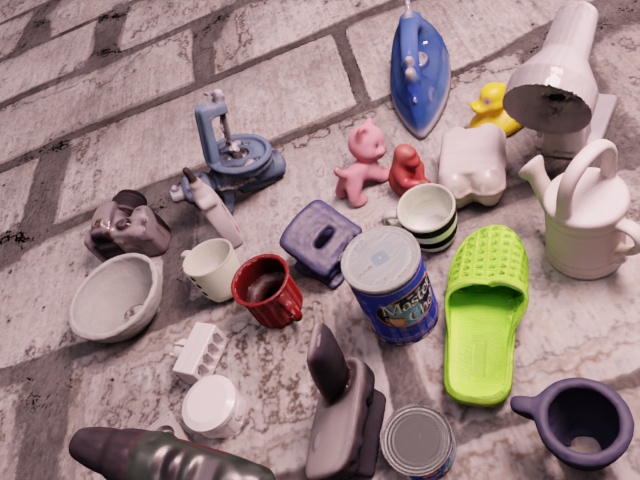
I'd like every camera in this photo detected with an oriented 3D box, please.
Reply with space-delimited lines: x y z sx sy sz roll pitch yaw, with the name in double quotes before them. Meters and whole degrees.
"camera" -0.363 -0.039 1.083 0.143 0.101 0.137 -11 49 16

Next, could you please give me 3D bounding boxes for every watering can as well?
"watering can" 0.326 -0.046 0.720 0.172 0.195 0.101 18 62 34

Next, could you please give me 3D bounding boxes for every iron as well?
"iron" 0.174 -0.322 1.052 0.118 0.142 0.258 -8 50 18

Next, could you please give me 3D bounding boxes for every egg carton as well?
"egg carton" 0.239 -0.120 0.905 0.107 0.070 0.150 -4 51 21

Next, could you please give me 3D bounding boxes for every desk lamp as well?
"desk lamp" 0.356 -0.218 0.836 0.117 0.214 0.203 14 59 32

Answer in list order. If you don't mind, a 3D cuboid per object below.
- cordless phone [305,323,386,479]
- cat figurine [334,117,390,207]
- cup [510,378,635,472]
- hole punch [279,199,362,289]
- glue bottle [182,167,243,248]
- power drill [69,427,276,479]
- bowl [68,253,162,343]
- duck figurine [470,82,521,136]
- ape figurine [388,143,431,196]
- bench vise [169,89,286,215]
"cordless phone" 0.008 0.192 0.669 0.094 0.185 0.147 -6 51 20
"cat figurine" 0.068 -0.140 0.964 0.067 0.118 0.128 28 68 38
"cup" 0.264 0.203 0.608 0.117 0.095 0.092 9 57 29
"hole punch" 0.008 0.003 0.890 0.100 0.091 0.109 24 65 37
"glue bottle" -0.187 -0.060 0.973 0.037 0.174 0.078 -32 47 -4
"power drill" -0.141 0.279 0.646 0.228 0.209 0.075 1 53 24
"bowl" -0.330 0.109 0.964 0.167 0.075 0.167 -12 49 15
"duck figurine" 0.297 -0.225 0.955 0.104 0.086 0.077 -20 47 7
"ape figurine" 0.144 -0.117 0.929 0.076 0.092 0.078 7 56 29
"bench vise" -0.176 -0.141 1.003 0.121 0.220 0.208 30 69 39
